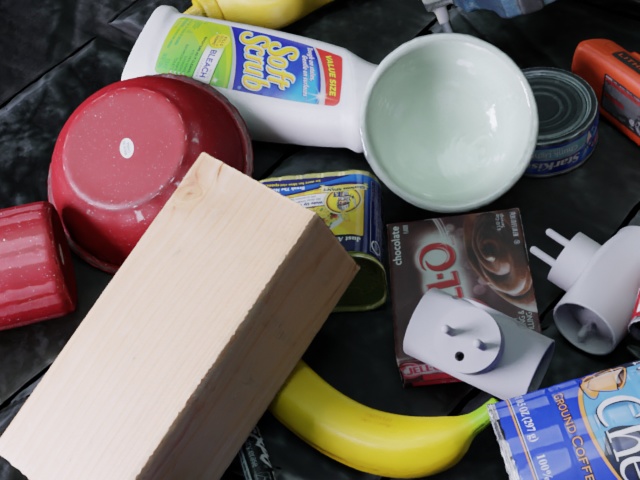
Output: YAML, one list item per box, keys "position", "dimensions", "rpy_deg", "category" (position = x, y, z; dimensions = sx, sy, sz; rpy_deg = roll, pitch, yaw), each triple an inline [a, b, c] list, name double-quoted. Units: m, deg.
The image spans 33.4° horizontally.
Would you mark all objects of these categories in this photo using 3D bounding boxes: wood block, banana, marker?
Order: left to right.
- position: [-0.079, 0.067, 0.625]
  dimensions: [0.091, 0.090, 0.206]
  rpy_deg: [29, 80, 28]
  category: "wood block"
- position: [-0.042, 0.129, 0.653]
  dimensions: [0.020, 0.020, 0.121]
  rpy_deg: [-19, 49, -5]
  category: "marker"
- position: [0.012, 0.098, 0.653]
  dimensions: [0.198, 0.037, 0.069]
  rpy_deg: [20, 66, 28]
  category: "banana"

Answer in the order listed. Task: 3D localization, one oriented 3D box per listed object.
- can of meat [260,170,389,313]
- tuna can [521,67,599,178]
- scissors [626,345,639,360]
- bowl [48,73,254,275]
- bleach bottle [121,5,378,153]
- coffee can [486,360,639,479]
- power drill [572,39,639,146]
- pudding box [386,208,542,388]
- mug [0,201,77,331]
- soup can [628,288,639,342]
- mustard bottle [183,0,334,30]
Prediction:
- position: [-0.005, 0.001, 0.730]
  dimensions: [0.102, 0.057, 0.084]
  rpy_deg: [-4, 48, 8]
  category: "can of meat"
- position: [0.161, -0.088, 0.785]
  dimensions: [0.086, 0.034, 0.086]
  rpy_deg: [-6, 49, 7]
  category: "tuna can"
- position: [0.275, 0.110, 0.605]
  dimensions: [0.096, 0.016, 0.202]
  rpy_deg: [-25, 50, -12]
  category: "scissors"
- position: [-0.132, -0.057, 0.769]
  dimensions: [0.162, 0.055, 0.162]
  rpy_deg: [-3, 73, 11]
  category: "bowl"
- position: [-0.022, -0.122, 0.834]
  dimensions: [0.251, 0.068, 0.102]
  rpy_deg: [9, 56, 16]
  category: "bleach bottle"
- position: [0.169, 0.114, 0.556]
  dimensions: [0.140, 0.102, 0.103]
  rpy_deg: [-18, 49, 5]
  category: "coffee can"
- position: [0.284, -0.152, 0.798]
  dimensions: [0.187, 0.057, 0.185]
  rpy_deg: [-30, 51, -13]
  category: "power drill"
- position: [0.092, 0.037, 0.690]
  dimensions: [0.090, 0.039, 0.113]
  rpy_deg: [-7, 49, 7]
  category: "pudding box"
- position: [-0.218, 0.017, 0.748]
  dimensions: [0.081, 0.093, 0.117]
  rpy_deg: [-13, 13, -6]
  category: "mug"
- position: [0.227, 0.014, 0.628]
  dimensions: [0.069, 0.068, 0.102]
  rpy_deg: [13, 72, 21]
  category: "soup can"
- position: [-0.036, -0.225, 0.926]
  dimensions: [0.191, 0.058, 0.096]
  rpy_deg: [-28, 50, -13]
  category: "mustard bottle"
